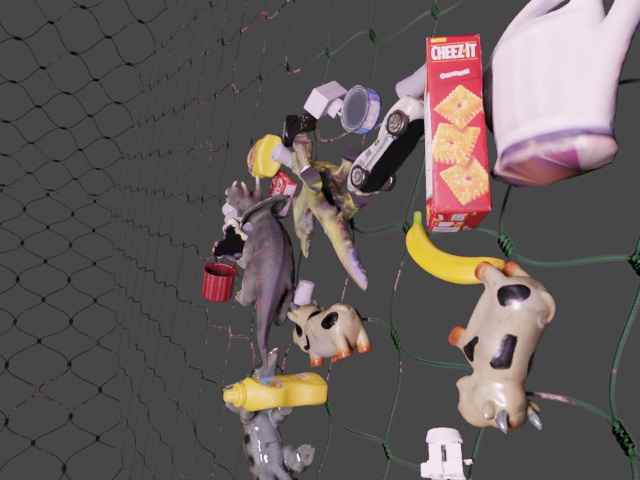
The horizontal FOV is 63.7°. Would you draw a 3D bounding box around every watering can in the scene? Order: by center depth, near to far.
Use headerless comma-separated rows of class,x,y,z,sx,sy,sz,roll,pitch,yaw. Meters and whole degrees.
watering can,0.264,-0.179,0.534,0.345,0.104,0.226,149,124,-74

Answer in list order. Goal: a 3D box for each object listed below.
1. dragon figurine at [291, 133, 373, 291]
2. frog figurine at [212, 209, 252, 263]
dragon figurine,0.003,-0.051,1.006,0.237,0.122,0.419,113,151,-57
frog figurine,-0.196,-0.021,1.323,0.162,0.123,0.135,-66,-14,-67
